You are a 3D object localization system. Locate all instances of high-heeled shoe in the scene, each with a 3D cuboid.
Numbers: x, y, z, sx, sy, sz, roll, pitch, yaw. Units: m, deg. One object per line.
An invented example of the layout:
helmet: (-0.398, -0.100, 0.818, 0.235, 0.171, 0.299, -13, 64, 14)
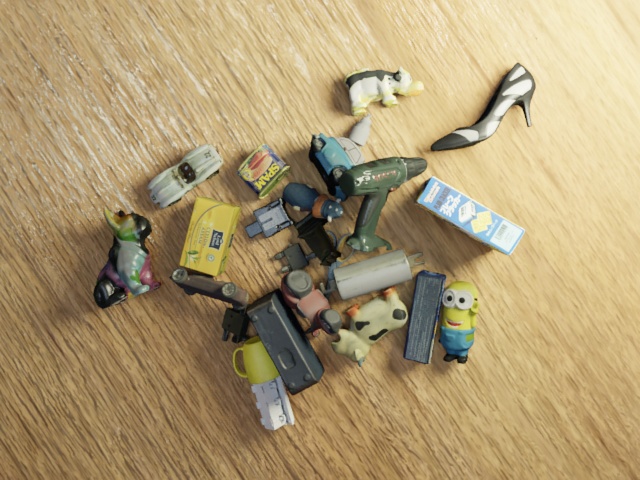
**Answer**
high-heeled shoe: (0.348, -0.285, 1.163, 0.249, 0.086, 0.145, -15, 89, 4)

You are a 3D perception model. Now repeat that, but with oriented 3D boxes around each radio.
radio: (-0.078, 0.232, 1.232, 0.073, 0.131, 0.229, -30, 90, 7)

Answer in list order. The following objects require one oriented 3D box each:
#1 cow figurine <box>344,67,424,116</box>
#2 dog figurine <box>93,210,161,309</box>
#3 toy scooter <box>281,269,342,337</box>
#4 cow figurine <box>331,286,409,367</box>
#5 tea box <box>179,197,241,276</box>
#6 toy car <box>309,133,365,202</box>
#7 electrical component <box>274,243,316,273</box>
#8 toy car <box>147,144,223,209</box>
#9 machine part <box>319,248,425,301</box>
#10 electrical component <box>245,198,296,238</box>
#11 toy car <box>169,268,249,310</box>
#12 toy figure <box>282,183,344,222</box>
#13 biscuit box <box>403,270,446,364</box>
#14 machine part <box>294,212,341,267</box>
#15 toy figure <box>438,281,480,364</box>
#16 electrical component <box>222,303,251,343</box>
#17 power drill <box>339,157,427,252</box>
cow figurine: (0.142, -0.343, 1.194, 0.167, 0.068, 0.098, -13, 86, 8)
dog figurine: (-0.479, 0.037, 1.290, 0.192, 0.108, 0.219, -21, 87, 12)
toy scooter: (-0.027, 0.160, 1.238, 0.075, 0.135, 0.184, -33, 68, -28)
cow figurine: (0.113, 0.202, 1.231, 0.195, 0.085, 0.127, -31, 84, 8)
tea box: (-0.259, -0.010, 1.271, 0.098, 0.068, 0.169, 15, 95, 7)
toy car: (0.046, -0.173, 1.208, 0.103, 0.109, 0.161, -28, 79, -11)
electrical component: (-0.057, 0.039, 1.270, 0.094, 0.021, 0.063, -26, 89, 10)
toy car: (-0.321, -0.151, 1.275, 0.202, 0.056, 0.073, -34, 89, 8)
machine part: (0.119, 0.079, 1.215, 0.243, 0.079, 0.079, -18, 92, 3)
electrical component: (-0.125, -0.044, 1.261, 0.119, 0.048, 0.074, -23, 90, 7)
toy car: (-0.258, 0.110, 1.258, 0.202, 0.089, 0.053, 14, 69, 21)
toy figure: (-0.012, -0.086, 1.223, 0.155, 0.058, 0.064, 26, 108, 22)
biscuit box: (0.238, 0.172, 1.217, 0.063, 0.059, 0.202, 11, 96, 17)
machine part: (-0.003, -0.004, 1.234, 0.084, 0.039, 0.139, -31, 64, 5)
toy figure: (0.309, 0.181, 1.202, 0.082, 0.089, 0.180, 1, 103, 8)
electrical component: (-0.193, 0.201, 1.292, 0.078, 0.045, 0.102, 12, 94, 35)
power drill: (0.138, -0.079, 1.177, 0.086, 0.232, 0.207, 37, 124, 43)
